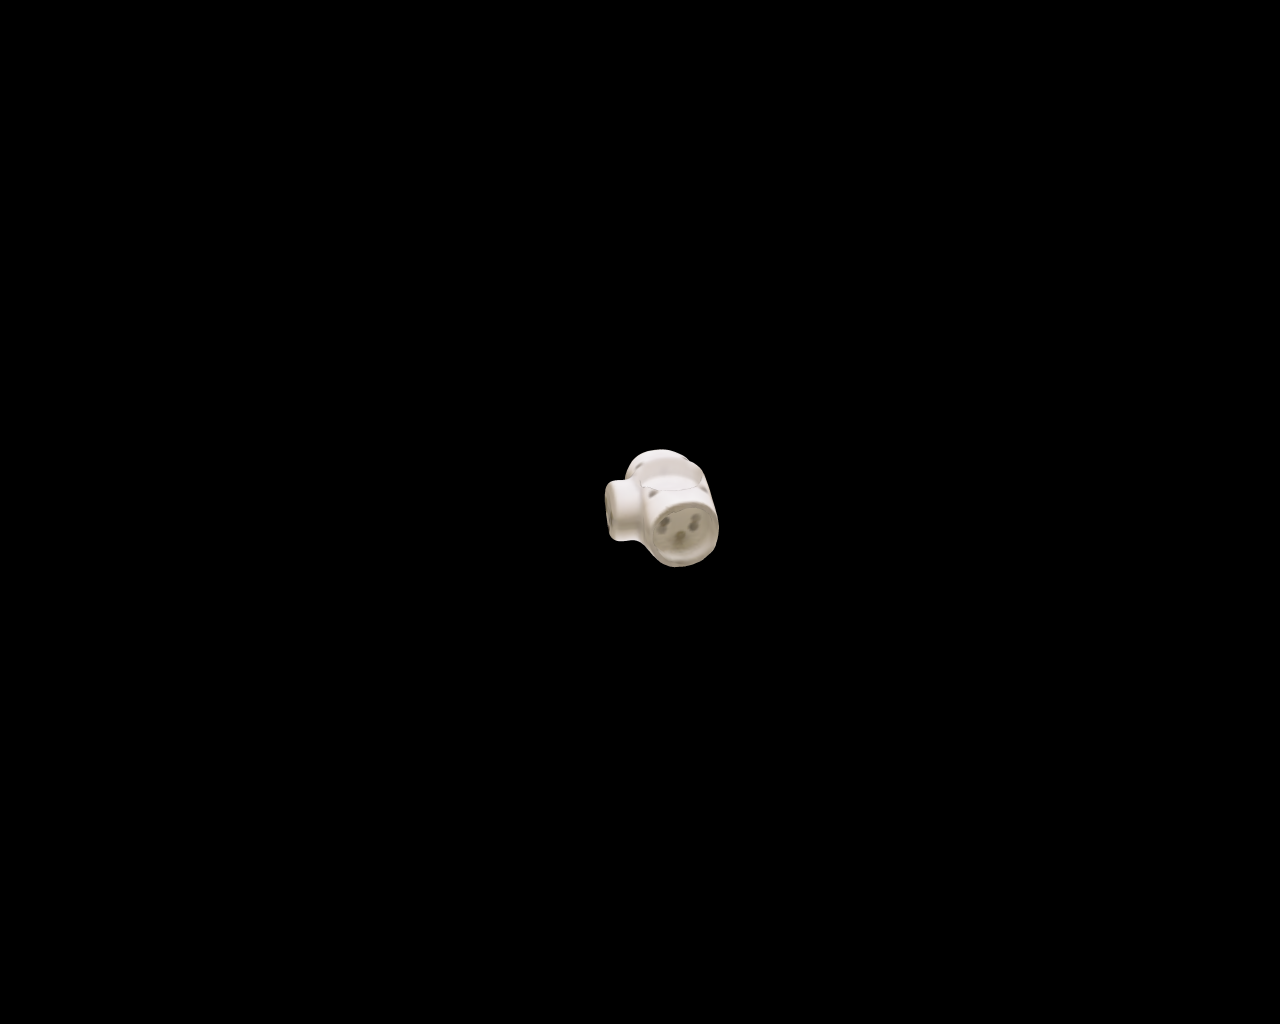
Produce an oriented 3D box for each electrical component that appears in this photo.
[{"bbox_3d":[0.001,-0.003,0.650,0.079,0.044,0.077,-5,29,-10],"label":"electrical component"}]
